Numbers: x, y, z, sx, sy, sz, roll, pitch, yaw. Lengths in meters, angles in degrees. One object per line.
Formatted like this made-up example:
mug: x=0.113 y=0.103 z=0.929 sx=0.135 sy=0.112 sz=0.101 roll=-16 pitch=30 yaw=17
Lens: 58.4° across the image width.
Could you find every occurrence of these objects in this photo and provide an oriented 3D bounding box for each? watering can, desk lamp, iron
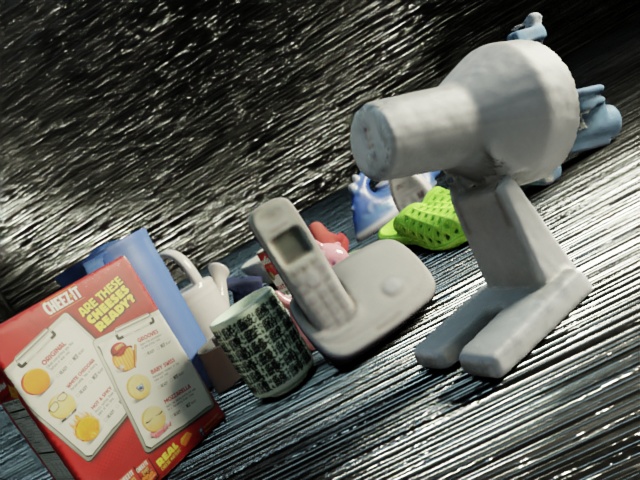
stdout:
watering can: x=-0.221 y=0.101 z=1.000 sx=0.100 sy=0.194 sz=0.173 roll=-28 pitch=8 yaw=17
desk lamp: x=0.128 y=-0.037 z=0.460 sx=0.204 sy=0.213 sz=0.117 roll=-34 pitch=8 yaw=-27
iron: x=0.139 y=-0.118 z=1.257 sx=0.259 sy=0.141 sz=0.118 roll=-35 pitch=9 yaw=-30

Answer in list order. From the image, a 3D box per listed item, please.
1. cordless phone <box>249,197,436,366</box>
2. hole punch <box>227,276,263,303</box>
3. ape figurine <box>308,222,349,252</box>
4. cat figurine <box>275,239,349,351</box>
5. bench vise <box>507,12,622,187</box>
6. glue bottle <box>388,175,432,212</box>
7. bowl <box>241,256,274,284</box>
cordless phone: x=0.021 y=0.022 z=0.605 sx=0.148 sy=0.185 sz=0.094 roll=-33 pitch=8 yaw=-16
hole punch: x=-0.167 y=0.101 z=1.194 sx=0.101 sy=0.091 sz=0.108 roll=-33 pitch=8 yaw=-15
ape figurine: x=0.010 y=0.004 z=1.138 sx=0.077 sy=0.092 sz=0.076 roll=-28 pitch=8 yaw=20
cat figurine: x=-0.001 y=0.057 z=0.723 sx=0.128 sy=0.118 sz=0.067 roll=-34 pitch=8 yaw=-24
bench vise: x=0.308 y=-0.199 z=0.810 sx=0.208 sy=0.220 sz=0.121 roll=-34 pitch=8 yaw=-26
glue bottle: x=0.157 y=-0.126 z=1.107 sx=0.078 sy=0.173 sz=0.037 roll=-27 pitch=8 yaw=25
bowl: x=-0.091 y=0.051 z=1.295 sx=0.167 sy=0.075 sz=0.167 roll=-30 pitch=7 yaw=5
